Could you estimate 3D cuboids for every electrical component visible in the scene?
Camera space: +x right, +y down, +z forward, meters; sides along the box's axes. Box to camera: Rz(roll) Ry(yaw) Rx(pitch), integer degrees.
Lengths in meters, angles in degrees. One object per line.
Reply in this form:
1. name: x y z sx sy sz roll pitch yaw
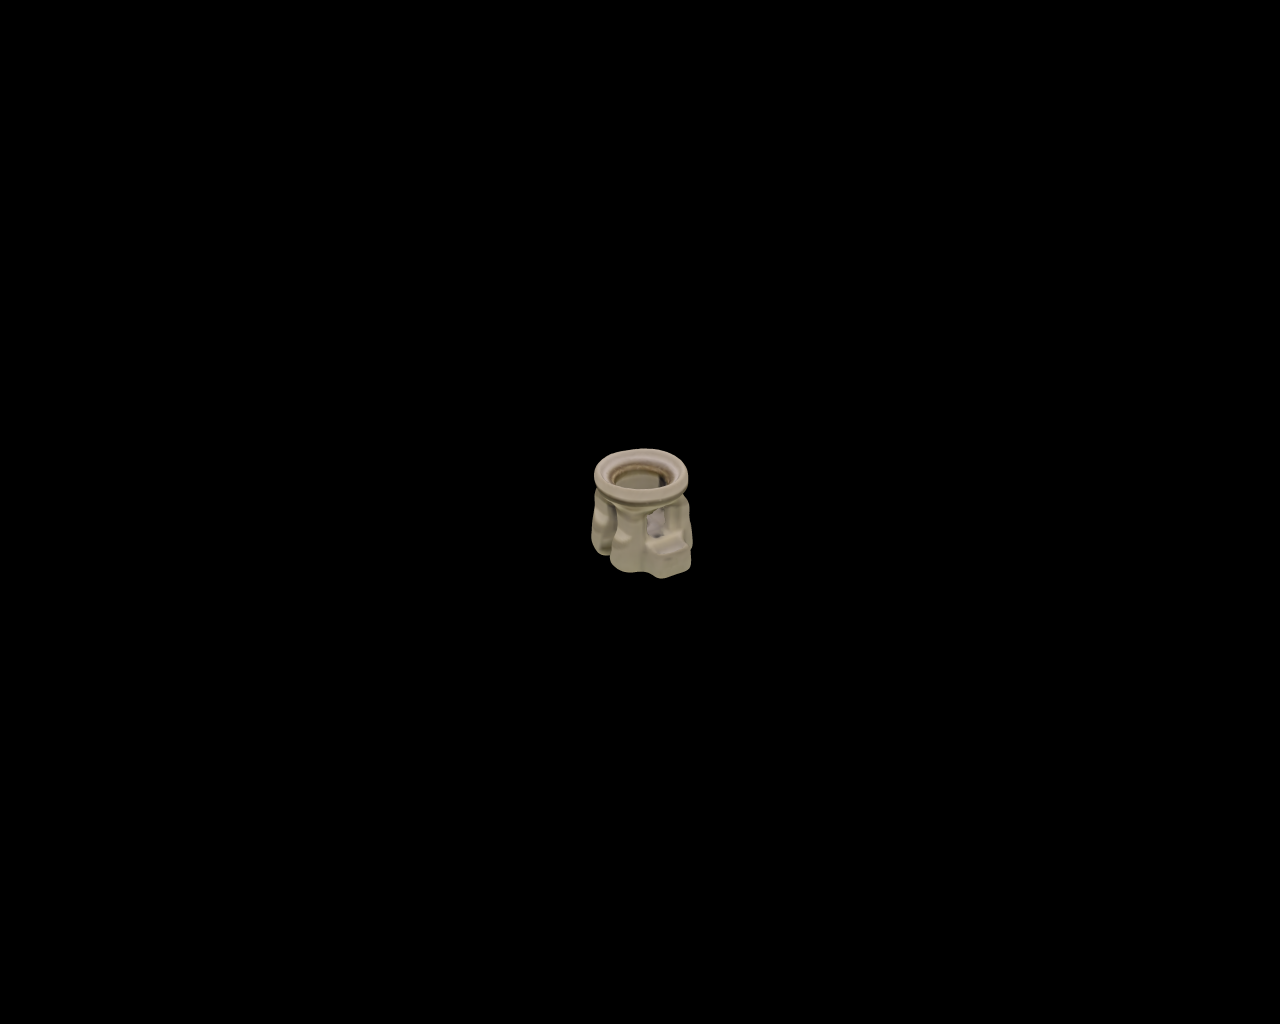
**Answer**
1. electrical component: 0.001 -0.003 0.650 0.058 0.056 0.078 -18 36 -27
